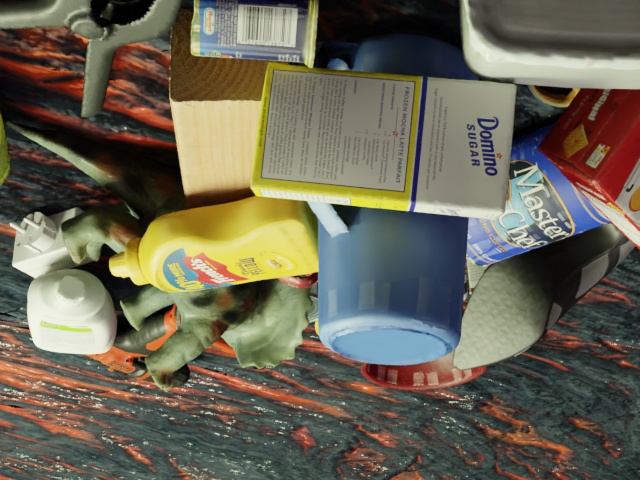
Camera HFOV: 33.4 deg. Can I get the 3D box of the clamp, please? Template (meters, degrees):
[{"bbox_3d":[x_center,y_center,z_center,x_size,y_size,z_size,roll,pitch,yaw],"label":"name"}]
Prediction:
[{"bbox_3d":[-0.168,-0.164,0.805,0.210,0.036,0.164,-18,148,28],"label":"clamp"}]

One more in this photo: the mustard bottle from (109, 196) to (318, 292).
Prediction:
[{"bbox_3d":[-0.090,0.007,0.915,0.192,0.058,0.096,-10,152,14],"label":"mustard bottle"}]

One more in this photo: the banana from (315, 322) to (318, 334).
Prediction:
[{"bbox_3d":[0.057,0.079,1.268,0.198,0.037,0.069,-22,144,34],"label":"banana"}]

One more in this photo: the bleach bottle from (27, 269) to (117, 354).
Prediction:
[{"bbox_3d":[-0.263,0.074,1.152,0.102,0.068,0.251,3,166,-14],"label":"bleach bottle"}]

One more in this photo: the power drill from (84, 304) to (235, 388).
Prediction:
[{"bbox_3d":[-0.185,0.131,1.336,0.188,0.057,0.184,-21,146,33],"label":"power drill"}]

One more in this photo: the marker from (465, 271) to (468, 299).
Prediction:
[{"bbox_3d":[0.158,0.037,1.213,0.020,0.020,0.121,-4,152,6],"label":"marker"}]

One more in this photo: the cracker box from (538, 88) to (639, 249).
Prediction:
[{"bbox_3d":[0.287,-0.081,0.858,0.213,0.072,0.164,32,94,-45],"label":"cracker box"}]

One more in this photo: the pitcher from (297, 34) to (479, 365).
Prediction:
[{"bbox_3d":[0.050,-0.034,0.839,0.149,0.243,0.145,3,157,1],"label":"pitcher"}]

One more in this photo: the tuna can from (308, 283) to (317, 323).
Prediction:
[{"bbox_3d":[-0.033,0.068,1.248,0.086,0.034,0.086,-1,152,-1],"label":"tuna can"}]

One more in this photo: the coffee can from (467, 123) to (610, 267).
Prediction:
[{"bbox_3d":[0.194,-0.044,0.974,0.141,0.103,0.102,-22,146,34],"label":"coffee can"}]

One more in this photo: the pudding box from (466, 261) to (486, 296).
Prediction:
[{"bbox_3d":[0.180,0.037,1.141,0.039,0.090,0.113,-9,151,10],"label":"pudding box"}]

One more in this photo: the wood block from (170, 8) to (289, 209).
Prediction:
[{"bbox_3d":[-0.071,-0.091,0.890,0.091,0.090,0.206,-1,152,-3],"label":"wood block"}]

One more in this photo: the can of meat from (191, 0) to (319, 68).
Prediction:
[{"bbox_3d":[-0.044,-0.164,0.744,0.084,0.102,0.057,3,124,-3],"label":"can of meat"}]

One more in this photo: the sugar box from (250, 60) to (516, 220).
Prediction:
[{"bbox_3d":[0.044,-0.069,0.750,0.176,0.093,0.048,7,174,1],"label":"sugar box"}]

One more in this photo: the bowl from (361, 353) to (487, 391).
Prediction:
[{"bbox_3d":[0.132,0.141,1.368,0.162,0.055,0.162,-1,152,-1],"label":"bowl"}]

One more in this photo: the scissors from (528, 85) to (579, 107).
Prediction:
[{"bbox_3d":[0.182,-0.165,0.839,0.096,0.016,0.201,-16,149,23],"label":"scissors"}]

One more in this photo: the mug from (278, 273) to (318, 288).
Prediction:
[{"bbox_3d":[-0.007,0.001,1.016,0.081,0.117,0.093,30,141,14],"label":"mug"}]
